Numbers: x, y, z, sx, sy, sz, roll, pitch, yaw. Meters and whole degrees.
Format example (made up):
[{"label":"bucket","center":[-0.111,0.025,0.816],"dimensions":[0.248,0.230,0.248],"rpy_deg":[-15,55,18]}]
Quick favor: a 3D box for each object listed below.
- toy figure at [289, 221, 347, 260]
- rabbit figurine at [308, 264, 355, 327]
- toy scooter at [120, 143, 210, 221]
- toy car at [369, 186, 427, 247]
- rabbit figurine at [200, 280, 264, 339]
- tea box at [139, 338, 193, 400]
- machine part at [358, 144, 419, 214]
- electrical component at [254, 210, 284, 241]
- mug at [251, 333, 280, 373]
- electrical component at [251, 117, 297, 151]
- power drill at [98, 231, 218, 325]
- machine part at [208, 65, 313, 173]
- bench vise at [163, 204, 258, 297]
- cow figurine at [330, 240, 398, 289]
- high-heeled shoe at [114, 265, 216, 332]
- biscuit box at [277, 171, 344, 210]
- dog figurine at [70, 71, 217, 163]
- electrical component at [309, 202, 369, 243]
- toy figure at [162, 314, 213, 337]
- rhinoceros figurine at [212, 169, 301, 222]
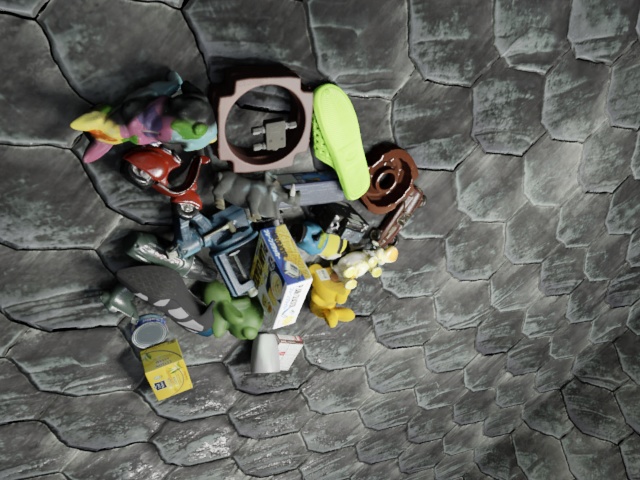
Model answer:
[{"label":"toy figure","center":[0.000,-0.003,1.332],"dimensions":[0.089,0.082,0.180],"rpy_deg":[-52,141,12]},{"label":"rabbit figurine","center":[0.028,0.157,1.458],"dimensions":[0.122,0.162,0.173],"rpy_deg":[-17,150,-34]},{"label":"toy scooter","center":[-0.296,-0.138,1.074],"dimensions":[0.183,0.075,0.135],"rpy_deg":[39,76,-28]},{"label":"toy car","center":[0.212,-0.055,1.451],"dimensions":[0.089,0.053,0.202],"rpy_deg":[17,113,-41]},{"label":"rabbit figurine","center":[-0.232,0.173,1.320],"dimensions":[0.121,0.159,0.170],"rpy_deg":[-38,119,15]},{"label":"tea box","center":[-0.389,0.331,1.366],"dimensions":[0.098,0.068,0.169],"rpy_deg":[-20,146,-16]},{"label":"machine part","center":[0.160,-0.154,1.341],"dimensions":[0.179,0.056,0.179],"rpy_deg":[-15,129,-20]},{"label":"electrical component","center":[-0.121,-0.020,1.289],"dimensions":[0.075,0.048,0.119],"rpy_deg":[-16,129,-18]},{"label":"mug","center":[-0.156,0.314,1.496],"dimensions":[0.081,0.109,0.107],"rpy_deg":[5,78,-25]},{"label":"electrical component","center":[-0.090,-0.207,1.061],"dimensions":[0.094,0.021,0.063],"rpy_deg":[-16,131,-20]},{"label":"power drill","center":[-0.372,0.094,1.210],"dimensions":[0.207,0.086,0.231],"rpy_deg":[-40,133,9]},{"label":"machine part","center":[-0.122,-0.245,1.088],"dimensions":[0.201,0.087,0.200],"rpy_deg":[-9,128,-22]},{"label":"bench vise","center":[-0.217,0.031,1.186],"dimensions":[0.223,0.129,0.240],"rpy_deg":[-34,106,-37]},{"label":"cow figurine","center":[0.115,0.052,1.397],"dimensions":[0.167,0.098,0.068],"rpy_deg":[-24,127,-16]},{"label":"high-heeled shoe","center":[-0.343,0.136,1.185],"dimensions":[0.248,0.086,0.145],"rpy_deg":[25,137,-21]},{"label":"biscuit box","center":[-0.038,-0.118,1.251],"dimensions":[0.203,0.059,0.062],"rpy_deg":[-8,126,-24]},{"label":"dog figurine","center":[-0.318,-0.201,0.953],"dimensions":[0.219,0.192,0.108],"rpy_deg":[-31,143,-26]},{"label":"electrical component","center":[0.050,-0.047,1.306],"dimensions":[0.115,0.134,0.058],"rpy_deg":[14,115,-35]},{"label":"toy figure","center":[-0.325,0.190,1.327],"dimensions":[0.064,0.058,0.154],"rpy_deg":[-47,128,1]},{"label":"rhinoceros figurine","center":[-0.136,-0.097,1.140],"dimensions":[0.190,0.073,0.112],"rpy_deg":[14,80,-6]}]
